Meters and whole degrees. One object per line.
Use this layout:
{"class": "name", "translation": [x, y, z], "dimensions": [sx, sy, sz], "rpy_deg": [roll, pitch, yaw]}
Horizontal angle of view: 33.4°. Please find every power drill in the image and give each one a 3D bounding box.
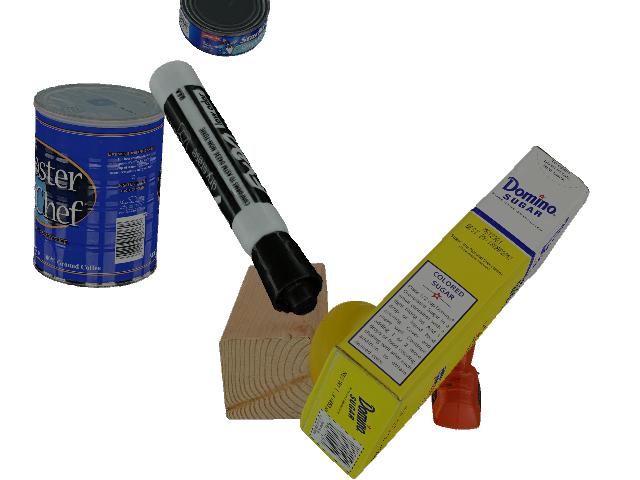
{"class": "power drill", "translation": [0.157, 0.109, 1.168], "dimensions": [0.057, 0.188, 0.184], "rpy_deg": [6, 24, 5]}

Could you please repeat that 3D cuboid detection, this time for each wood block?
{"class": "wood block", "translation": [-0.044, 0.102, 1.133], "dimensions": [0.091, 0.090, 0.206], "rpy_deg": [-2, 19, 5]}

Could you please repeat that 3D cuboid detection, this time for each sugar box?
{"class": "sugar box", "translation": [0.066, 0.035, 0.548], "dimensions": [0.176, 0.048, 0.093], "rpy_deg": [-40, -17, -32]}

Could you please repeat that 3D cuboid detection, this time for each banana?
{"class": "banana", "translation": [0.025, 0.087, 0.796], "dimensions": [0.070, 0.037, 0.197], "rpy_deg": [4, 23, 9]}

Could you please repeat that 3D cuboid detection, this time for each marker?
{"class": "marker", "translation": [-0.031, -0.021, 0.385], "dimensions": [0.020, 0.121, 0.020], "rpy_deg": [-22, -35, -16]}

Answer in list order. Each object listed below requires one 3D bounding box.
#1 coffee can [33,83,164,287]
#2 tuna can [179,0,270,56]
{"class": "coffee can", "translation": [-0.180, -0.046, 0.865], "dimensions": [0.103, 0.140, 0.103], "rpy_deg": [6, 22, -2]}
{"class": "tuna can", "translation": [-0.093, -0.218, 1.021], "dimensions": [0.086, 0.086, 0.034], "rpy_deg": [0, -32, -11]}
